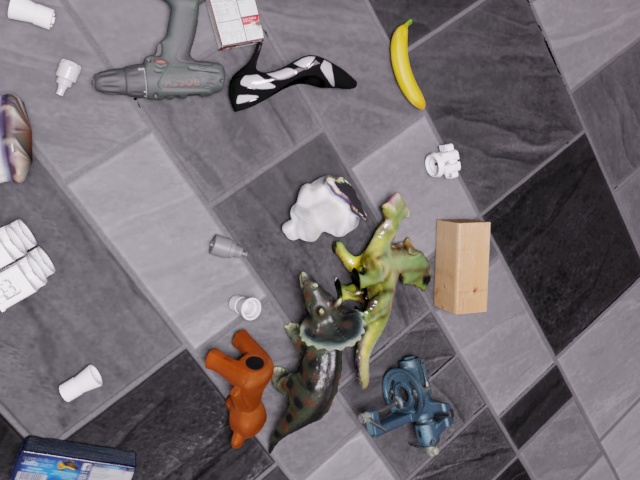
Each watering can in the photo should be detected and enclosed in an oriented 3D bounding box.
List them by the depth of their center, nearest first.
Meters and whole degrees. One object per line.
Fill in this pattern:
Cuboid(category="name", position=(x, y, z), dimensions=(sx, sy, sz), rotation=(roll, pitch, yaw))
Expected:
Cuboid(category="watering can", position=(-0.570, -0.116, 0.798), dimensions=(0.225, 0.102, 0.352), rotation=(-6, 74, -20))

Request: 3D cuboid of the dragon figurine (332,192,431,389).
Cuboid(category="dragon figurine", position=(0.157, 0.100, 1.130), dimensions=(0.244, 0.123, 0.406), rotation=(-13, 104, -27))

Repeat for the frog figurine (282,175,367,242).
Cuboid(category="frog figurine", position=(0.003, -0.054, 1.067), dimensions=(0.157, 0.126, 0.136), rotation=(-37, 122, 25))
